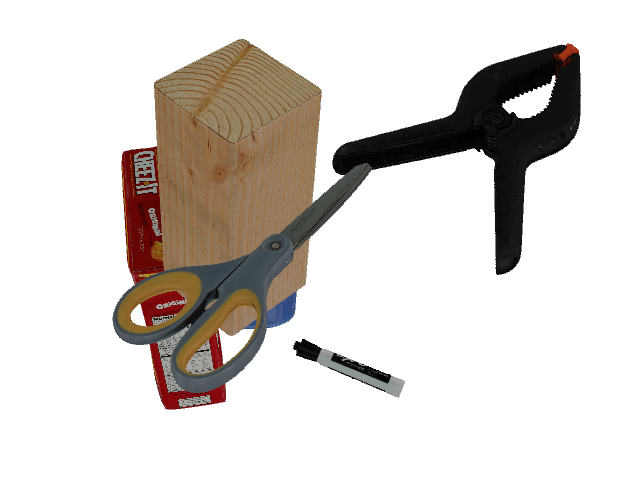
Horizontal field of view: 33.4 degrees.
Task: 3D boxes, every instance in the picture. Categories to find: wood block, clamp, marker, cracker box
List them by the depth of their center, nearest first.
[{"bbox_3d":[0.137,-0.073,0.803,0.209,0.165,0.036,-37,-31,-19],"label":"clamp"},{"bbox_3d":[-0.066,-0.037,0.834,0.090,0.206,0.090,-34,57,-32],"label":"wood block"},{"bbox_3d":[-0.144,0.038,1.046,0.072,0.164,0.214,-9,-43,-6],"label":"cracker box"},{"bbox_3d":[0.028,0.131,1.107,0.121,0.020,0.020,22,3,7],"label":"marker"}]

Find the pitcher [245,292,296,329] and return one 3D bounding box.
[{"bbox_3d":[-0.081,-0.019,1.284,0.145,0.243,0.148,12,17,38],"label":"pitcher"}]

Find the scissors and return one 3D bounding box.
[{"bbox_3d":[-0.047,0.008,0.624,0.096,0.016,0.201,11,44,18],"label":"scissors"}]
